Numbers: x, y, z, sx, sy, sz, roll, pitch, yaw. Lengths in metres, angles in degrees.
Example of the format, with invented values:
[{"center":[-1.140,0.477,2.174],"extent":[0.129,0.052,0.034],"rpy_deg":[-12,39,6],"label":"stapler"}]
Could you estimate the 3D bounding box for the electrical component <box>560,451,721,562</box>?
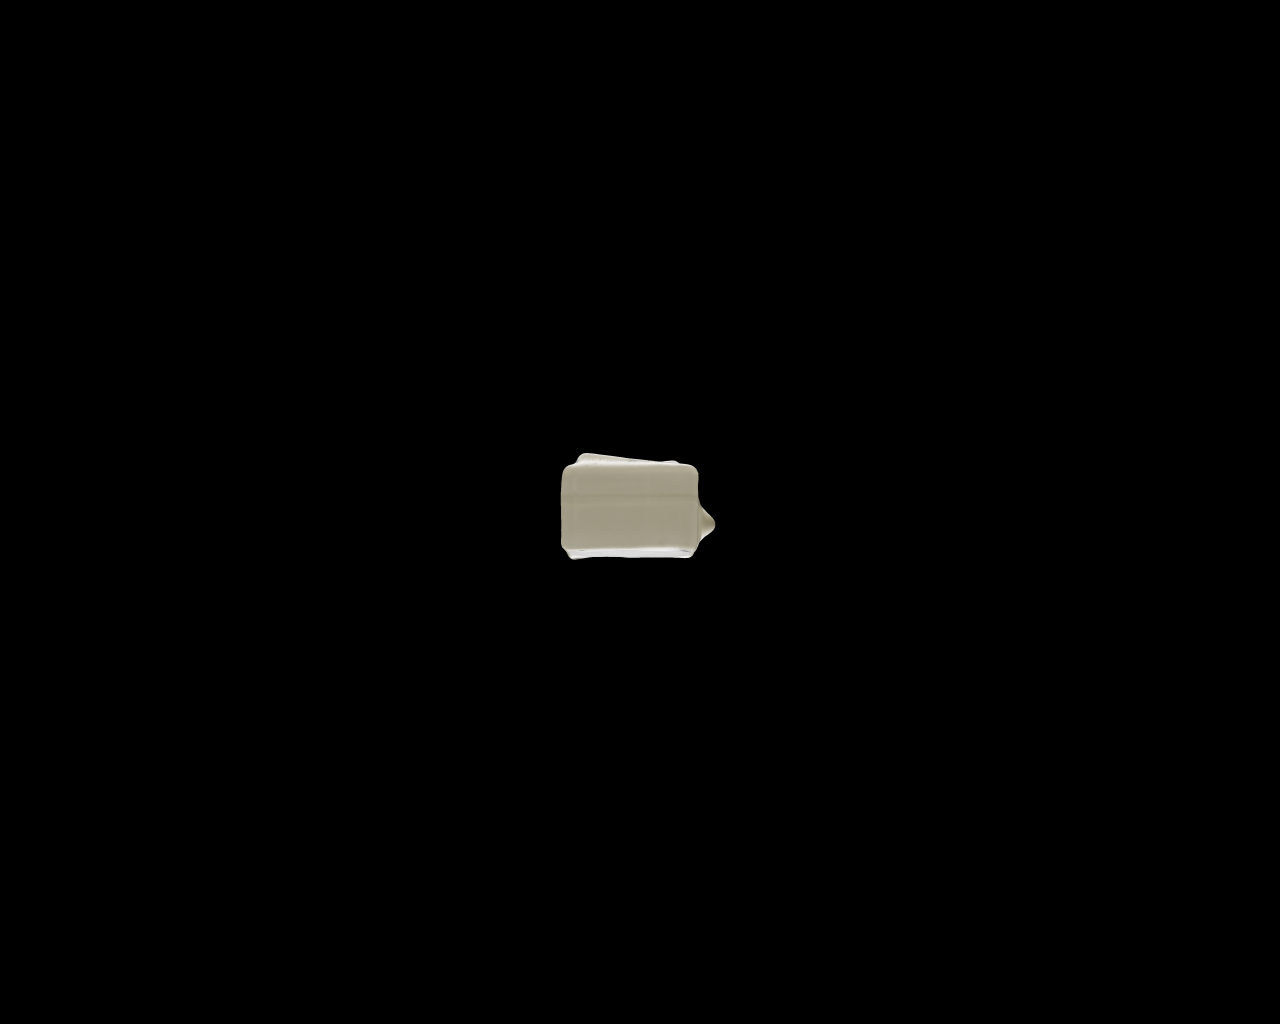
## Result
[{"center":[0.001,-0.003,0.650],"extent":[0.096,0.061,0.061],"rpy_deg":[0,-7,0],"label":"electrical component"}]
